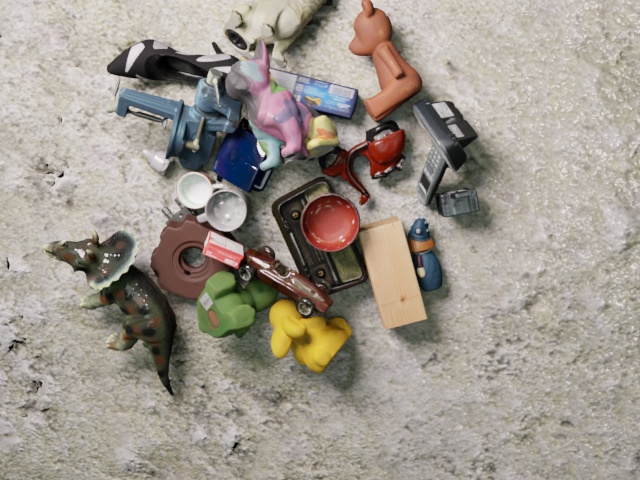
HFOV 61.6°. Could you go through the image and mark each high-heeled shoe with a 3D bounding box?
[{"bbox_3d":[-0.272,-0.314,1.031,0.249,0.086,0.145,-19,61,-11],"label":"high-heeled shoe"}]

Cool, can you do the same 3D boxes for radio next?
[{"bbox_3d":[-0.002,-0.003,1.103,0.131,0.073,0.229,-22,97,4],"label":"radio"}]

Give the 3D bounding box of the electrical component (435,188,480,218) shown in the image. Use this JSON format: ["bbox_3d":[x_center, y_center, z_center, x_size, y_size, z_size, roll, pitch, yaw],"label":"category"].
[{"bbox_3d":[0.275,-0.075,1.063,0.075,0.119,0.047,-12,98,0],"label":"electrical component"}]

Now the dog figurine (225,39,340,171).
[{"bbox_3d":[-0.073,-0.250,0.990,0.191,0.108,0.219,-20,92,-36],"label":"dog figurine"}]

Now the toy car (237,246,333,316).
[{"bbox_3d":[-0.066,0.075,1.044,0.202,0.089,0.053,29,124,16],"label":"toy car"}]

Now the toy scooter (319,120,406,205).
[{"bbox_3d":[0.099,-0.149,1.079,0.184,0.075,0.135,-24,97,8],"label":"toy scooter"}]

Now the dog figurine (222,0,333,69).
[{"bbox_3d":[-0.084,-0.446,1.042,0.172,0.121,0.190,26,71,18],"label":"dog figurine"}]

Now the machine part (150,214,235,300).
[{"bbox_3d":[-0.261,0.038,1.112,0.179,0.056,0.179,-2,106,-6],"label":"machine part"}]

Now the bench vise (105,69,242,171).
[{"bbox_3d":[-0.276,-0.238,1.014,0.240,0.129,0.223,14,143,-17],"label":"bench vise"}]

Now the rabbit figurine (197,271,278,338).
[{"bbox_3d":[-0.155,0.137,1.098,0.121,0.170,0.159,49,132,19],"label":"rabbit figurine"}]

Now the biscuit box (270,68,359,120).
[{"bbox_3d":[-0.026,-0.290,1.066,0.203,0.063,0.059,14,98,-1],"label":"biscuit box"}]

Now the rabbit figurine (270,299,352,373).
[{"bbox_3d":[-0.042,0.195,1.111,0.173,0.162,0.122,43,111,13],"label":"rabbit figurine"}]

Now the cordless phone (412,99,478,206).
[{"bbox_3d":[0.219,-0.170,1.066,0.089,0.147,0.184,-9,143,-21],"label":"cordless phone"}]

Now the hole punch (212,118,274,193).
[{"bbox_3d":[-0.152,-0.162,1.078,0.116,0.092,0.142,27,102,1],"label":"hole punch"}]

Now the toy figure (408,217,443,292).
[{"bbox_3d":[0.213,0.029,1.108,0.058,0.064,0.154,-14,99,12],"label":"toy figure"}]

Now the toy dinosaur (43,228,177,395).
[{"bbox_3d":[-0.364,0.136,1.077,0.192,0.131,0.404,-24,108,44],"label":"toy dinosaur"}]

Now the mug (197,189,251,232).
[{"bbox_3d":[-0.188,-0.059,1.083,0.110,0.107,0.080,-24,96,9],"label":"mug"}]

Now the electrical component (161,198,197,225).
[{"bbox_3d":[-0.287,-0.040,1.131,0.063,0.021,0.094,-37,96,6],"label":"electrical component"}]

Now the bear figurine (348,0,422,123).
[{"bbox_3d":[0.105,-0.342,1.028,0.132,0.120,0.195,-35,95,10],"label":"bear figurine"}]
